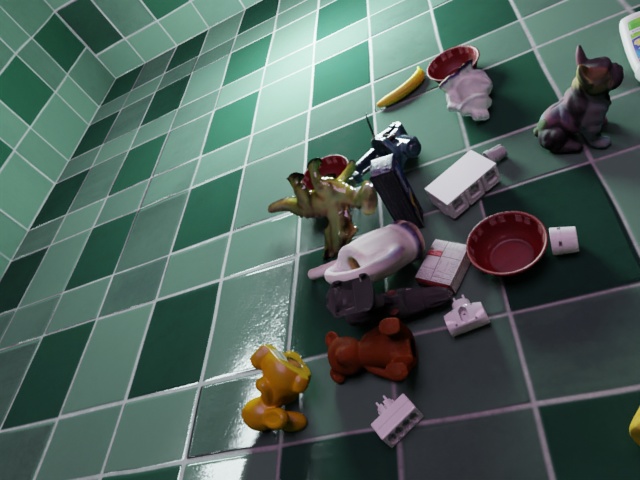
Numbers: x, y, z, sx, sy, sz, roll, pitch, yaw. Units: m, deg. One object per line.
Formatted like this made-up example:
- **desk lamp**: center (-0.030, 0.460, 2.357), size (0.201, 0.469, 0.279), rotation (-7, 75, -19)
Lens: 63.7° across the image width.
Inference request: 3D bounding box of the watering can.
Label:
- **watering can**: center (0.101, 0.041, 1.179), size (0.226, 0.104, 0.346), rotation (-25, 5, -19)

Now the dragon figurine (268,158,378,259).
- **dragon figurine**: center (0.004, -0.067, 1.340), size (0.404, 0.122, 0.247), rotation (-33, 59, 43)

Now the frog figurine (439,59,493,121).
- **frog figurine**: center (0.418, -0.392, 1.413), size (0.138, 0.121, 0.161), rotation (-32, 76, -6)
